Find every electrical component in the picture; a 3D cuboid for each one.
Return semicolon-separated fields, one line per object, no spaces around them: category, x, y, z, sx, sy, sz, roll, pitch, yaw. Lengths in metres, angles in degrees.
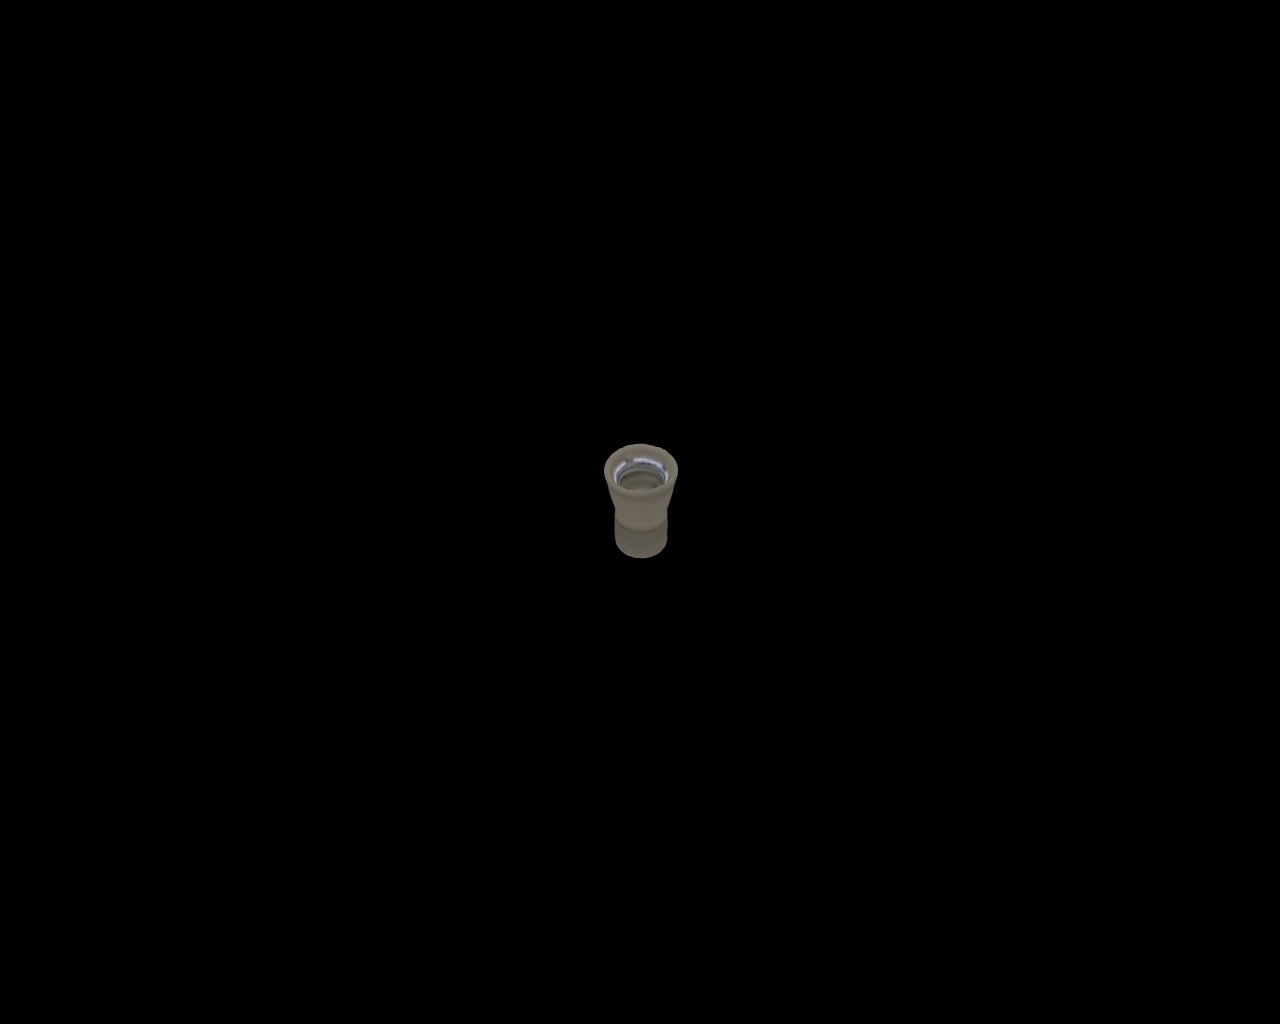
electrical component;0.001;-0.003;0.650;0.044;0.065;0.044;0;42;0
